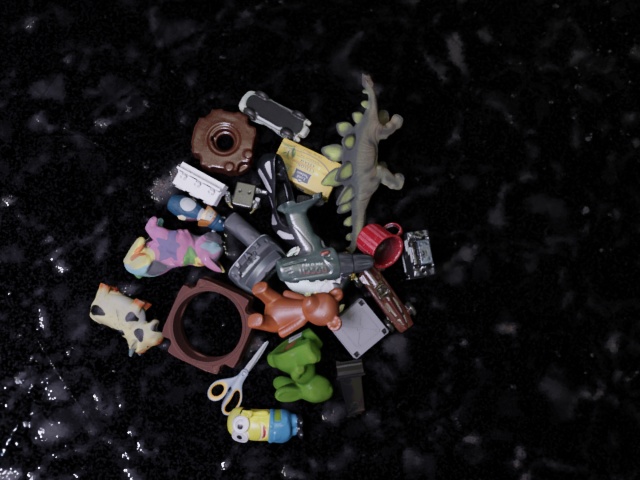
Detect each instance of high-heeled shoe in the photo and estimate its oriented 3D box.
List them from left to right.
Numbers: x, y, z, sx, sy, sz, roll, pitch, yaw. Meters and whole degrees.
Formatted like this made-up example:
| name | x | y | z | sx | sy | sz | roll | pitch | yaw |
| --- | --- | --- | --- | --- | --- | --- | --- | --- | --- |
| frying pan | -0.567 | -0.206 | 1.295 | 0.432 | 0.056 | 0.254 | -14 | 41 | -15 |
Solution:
| name | x | y | z | sx | sy | sz | roll | pitch | yaw |
| --- | --- | --- | --- | --- | --- | --- | --- | --- | --- |
| high-heeled shoe | -0.076 | -0.095 | 1.315 | 0.086 | 0.145 | 0.248 | -38 | 94 | -34 |

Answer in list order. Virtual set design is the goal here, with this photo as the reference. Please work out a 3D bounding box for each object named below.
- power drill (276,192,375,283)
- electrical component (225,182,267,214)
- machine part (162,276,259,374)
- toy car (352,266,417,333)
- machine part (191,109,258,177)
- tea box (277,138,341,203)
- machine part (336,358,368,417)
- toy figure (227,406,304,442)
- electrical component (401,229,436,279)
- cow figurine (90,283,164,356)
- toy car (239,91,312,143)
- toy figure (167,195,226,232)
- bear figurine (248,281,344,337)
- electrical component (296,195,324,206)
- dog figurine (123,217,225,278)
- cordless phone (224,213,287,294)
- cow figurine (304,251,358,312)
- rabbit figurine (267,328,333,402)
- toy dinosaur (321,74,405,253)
| name | x | y | z | sx | sy | sz | roll | pitch | yaw |
| --- | --- | --- | --- | --- | --- | --- | --- | --- | --- |
| power drill | -0.003 | -0.004 | 1.264 | 0.232 | 0.086 | 0.207 | -15 | 93 | -8 |
| electrical component | -0.193 | -0.109 | 1.377 | 0.102 | 0.045 | 0.078 | 18 | 84 | 1 |
| machine part | -0.261 | 0.204 | 1.299 | 0.202 | 0.087 | 0.201 | 24 | 90 | 6 |
| toy car | 0.162 | 0.139 | 1.351 | 0.089 | 0.053 | 0.202 | -33 | 83 | -9 |
| machine part | -0.246 | -0.253 | 1.391 | 0.179 | 0.056 | 0.179 | 0 | 81 | -1 |
| tea box | -0.036 | -0.178 | 1.380 | 0.170 | 0.068 | 0.098 | 24 | 81 | 1 |
| machine part | 0.082 | 0.364 | 1.324 | 0.084 | 0.039 | 0.139 | -5 | 81 | -7 |
| toy figure | -0.131 | 0.442 | 1.287 | 0.180 | 0.089 | 0.082 | 3 | 78 | -10 |
| electrical component | 0.241 | 0.037 | 1.324 | 0.058 | 0.134 | 0.115 | -10 | 84 | -4 |
| cow figurine | -0.469 | 0.199 | 1.308 | 0.195 | 0.085 | 0.127 | 25 | 84 | 5 |
| toy car | -0.117 | -0.321 | 1.398 | 0.202 | 0.056 | 0.073 | 30 | 81 | 9 |
| toy figure | -0.309 | -0.065 | 1.363 | 0.154 | 0.058 | 0.064 | 23 | 88 | 1 |
| bear figurine | -0.051 | 0.159 | 1.245 | 0.196 | 0.131 | 0.120 | -12 | 58 | 32 |
| electrical component | -0.025 | -0.099 | 1.360 | 0.063 | 0.094 | 0.021 | 7 | 91 | -15 |
| dog figurine | -0.343 | 0.043 | 1.324 | 0.219 | 0.108 | 0.191 | 30 | 82 | 0 |
| cordless phone | -0.189 | 0.030 | 1.338 | 0.184 | 0.088 | 0.146 | 41 | 85 | 6 |
| cow figurine | 0.041 | 0.113 | 1.316 | 0.098 | 0.068 | 0.167 | 37 | 93 | 30 |
| rabbit figurine | -0.041 | 0.326 | 1.290 | 0.159 | 0.121 | 0.170 | -30 | 99 | -2 |
| toy dinosaur | 0.102 | -0.166 | 1.330 | 0.198 | 0.105 | 0.470 | -10 | 107 | -27 |
